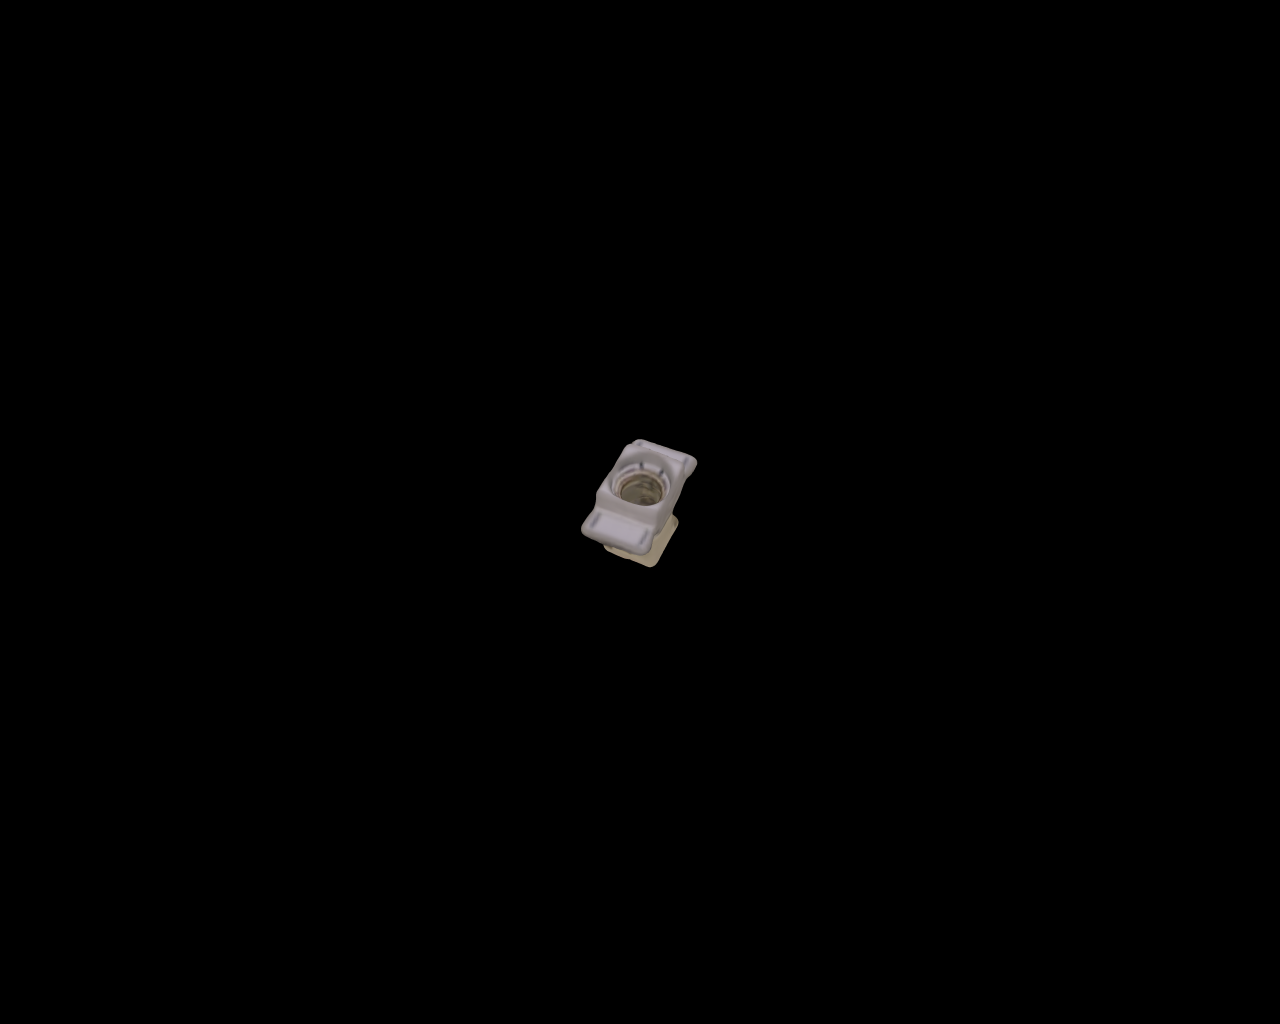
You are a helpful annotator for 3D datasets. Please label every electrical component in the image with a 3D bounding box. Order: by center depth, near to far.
[{"bbox_3d":[0.001,-0.003,0.650,0.042,0.081,0.063,21,-36,16],"label":"electrical component"}]
